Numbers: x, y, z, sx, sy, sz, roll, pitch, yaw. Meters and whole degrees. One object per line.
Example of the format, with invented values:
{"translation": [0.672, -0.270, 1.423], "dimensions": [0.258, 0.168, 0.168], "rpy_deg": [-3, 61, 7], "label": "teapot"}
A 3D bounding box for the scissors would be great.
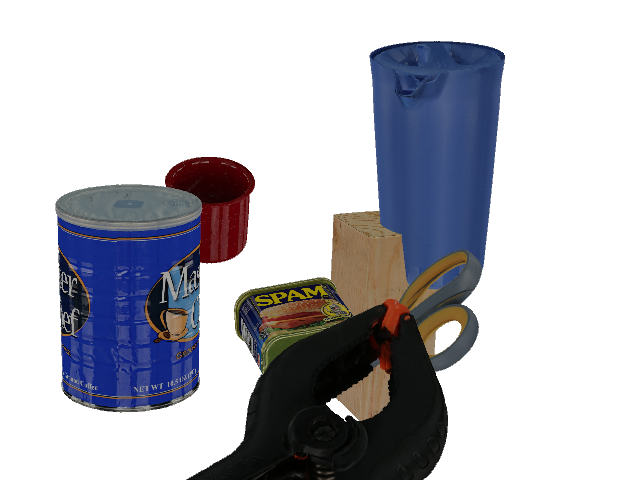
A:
{"translation": [0.040, 0.088, 0.734], "dimensions": [0.016, 0.202, 0.096], "rpy_deg": [35, 18, -27], "label": "scissors"}

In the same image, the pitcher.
{"translation": [0.123, -0.082, 1.106], "dimensions": [0.149, 0.243, 0.145], "rpy_deg": [-9, 24, -17], "label": "pitcher"}

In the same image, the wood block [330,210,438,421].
{"translation": [0.067, 0.078, 1.154], "dimensions": [0.090, 0.206, 0.091], "rpy_deg": [-5, 19, -23], "label": "wood block"}

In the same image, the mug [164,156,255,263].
{"translation": [-0.126, -0.025, 1.121], "dimensions": [0.117, 0.081, 0.093], "rpy_deg": [-28, 48, -36], "label": "mug"}

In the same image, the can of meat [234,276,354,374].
{"translation": [-0.019, 0.082, 0.976], "dimensions": [0.102, 0.057, 0.084], "rpy_deg": [-9, 28, -17], "label": "can of meat"}

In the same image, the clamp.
{"translation": [0.008, 0.090, 0.400], "dimensions": [0.120, 0.039, 0.171], "rpy_deg": [27, 50, 19], "label": "clamp"}

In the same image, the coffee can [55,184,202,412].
{"translation": [-0.138, 0.039, 0.775], "dimensions": [0.103, 0.140, 0.103], "rpy_deg": [2, 17, -1], "label": "coffee can"}
